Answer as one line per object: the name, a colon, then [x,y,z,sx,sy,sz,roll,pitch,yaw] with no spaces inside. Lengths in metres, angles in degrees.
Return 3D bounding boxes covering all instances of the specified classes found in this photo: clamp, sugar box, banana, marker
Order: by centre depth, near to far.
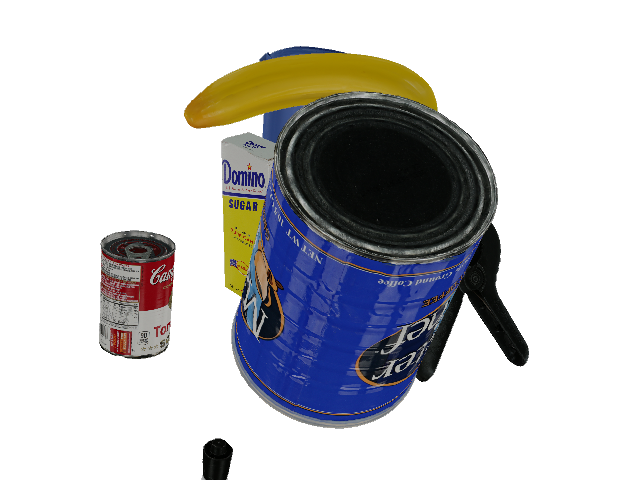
marker: [-0.071,0.177,0.695,0.020,0.121,0.020,7,31,-4]
banana: [0.001,-0.108,0.784,0.197,0.069,0.037,3,-38,-4]
clamp: [0.119,0.042,0.937,0.120,0.171,0.039,-15,1,-34]
sugar box: [-0.066,-0.019,1.148,0.048,0.176,0.093,-18,28,-33]

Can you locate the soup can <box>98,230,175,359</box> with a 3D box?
soup can: [-0.172,0.050,0.991,0.068,0.102,0.068,5,21,-2]

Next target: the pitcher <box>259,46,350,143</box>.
pitcher: [-0.007,-0.123,1.393,0.144,0.243,0.149,0,23,-18]

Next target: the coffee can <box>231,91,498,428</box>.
coffee can: [0.016,0.013,0.523,0.102,0.103,0.140,0,-39,-15]
